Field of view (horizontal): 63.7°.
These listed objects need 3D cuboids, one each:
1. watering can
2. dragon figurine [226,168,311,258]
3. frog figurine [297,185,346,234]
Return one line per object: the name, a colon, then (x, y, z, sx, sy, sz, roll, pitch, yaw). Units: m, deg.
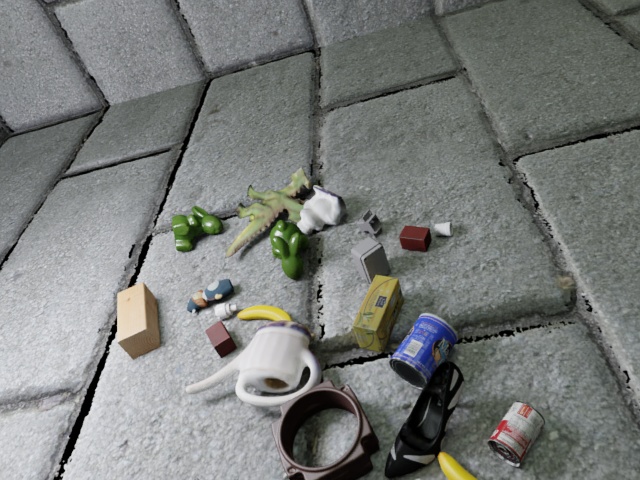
watering can: (-0.154, 0.306, 1.287, 0.347, 0.102, 0.230, -2, 42, 20)
dragon figurine: (-0.142, -0.088, 1.747, 0.243, 0.119, 0.420, 6, 54, 17)
frog figurine: (0.005, -0.085, 1.686, 0.138, 0.122, 0.159, 27, 93, 15)
